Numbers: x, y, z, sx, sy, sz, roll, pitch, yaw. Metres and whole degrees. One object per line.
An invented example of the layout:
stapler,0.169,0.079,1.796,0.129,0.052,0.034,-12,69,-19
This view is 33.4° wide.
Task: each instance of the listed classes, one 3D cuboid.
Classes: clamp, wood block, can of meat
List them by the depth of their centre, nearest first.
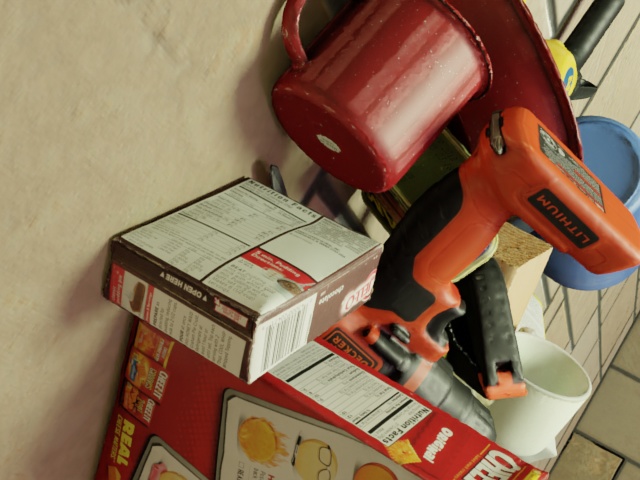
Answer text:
can of meat,0.063,-0.035,0.666,0.057,0.102,0.084,-33,150,-6
clamp,0.093,0.032,0.748,0.036,0.210,0.165,-6,141,-12
wood block,0.112,0.083,0.931,0.090,0.090,0.206,-22,136,-57
clamp,0.220,-0.141,0.973,0.171,0.039,0.120,-44,147,-25

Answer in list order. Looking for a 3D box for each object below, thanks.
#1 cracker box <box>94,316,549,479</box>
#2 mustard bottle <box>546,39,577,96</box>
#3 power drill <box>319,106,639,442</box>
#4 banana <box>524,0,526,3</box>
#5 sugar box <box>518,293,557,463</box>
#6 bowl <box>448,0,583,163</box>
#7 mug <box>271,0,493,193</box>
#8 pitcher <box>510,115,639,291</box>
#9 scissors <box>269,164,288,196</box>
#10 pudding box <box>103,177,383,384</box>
cracker box,-0.013,0.139,0.553,0.072,0.214,0.164,-24,138,-56
mustard bottle,0.158,-0.102,0.831,0.191,0.058,0.096,-57,169,-42
power drill,0.083,0.031,0.596,0.188,0.184,0.057,-40,-161,25
banana,0.126,-0.175,0.734,0.198,0.037,0.069,76,26,-62
sugar box,0.189,0.120,1.051,0.093,0.048,0.176,42,41,-38
bowl,0.098,-0.096,0.652,0.055,0.162,0.162,-27,154,0
mug,0.023,-0.087,0.551,0.081,0.093,0.117,-49,125,-16
pitcher,0.254,-0.030,1.049,0.149,0.145,0.242,-68,162,-7
scissors,-0.004,0.001,0.675,0.096,0.016,0.202,-48,155,-35
pudding box,-0.035,0.015,0.524,0.113,0.090,0.039,-28,138,-53
